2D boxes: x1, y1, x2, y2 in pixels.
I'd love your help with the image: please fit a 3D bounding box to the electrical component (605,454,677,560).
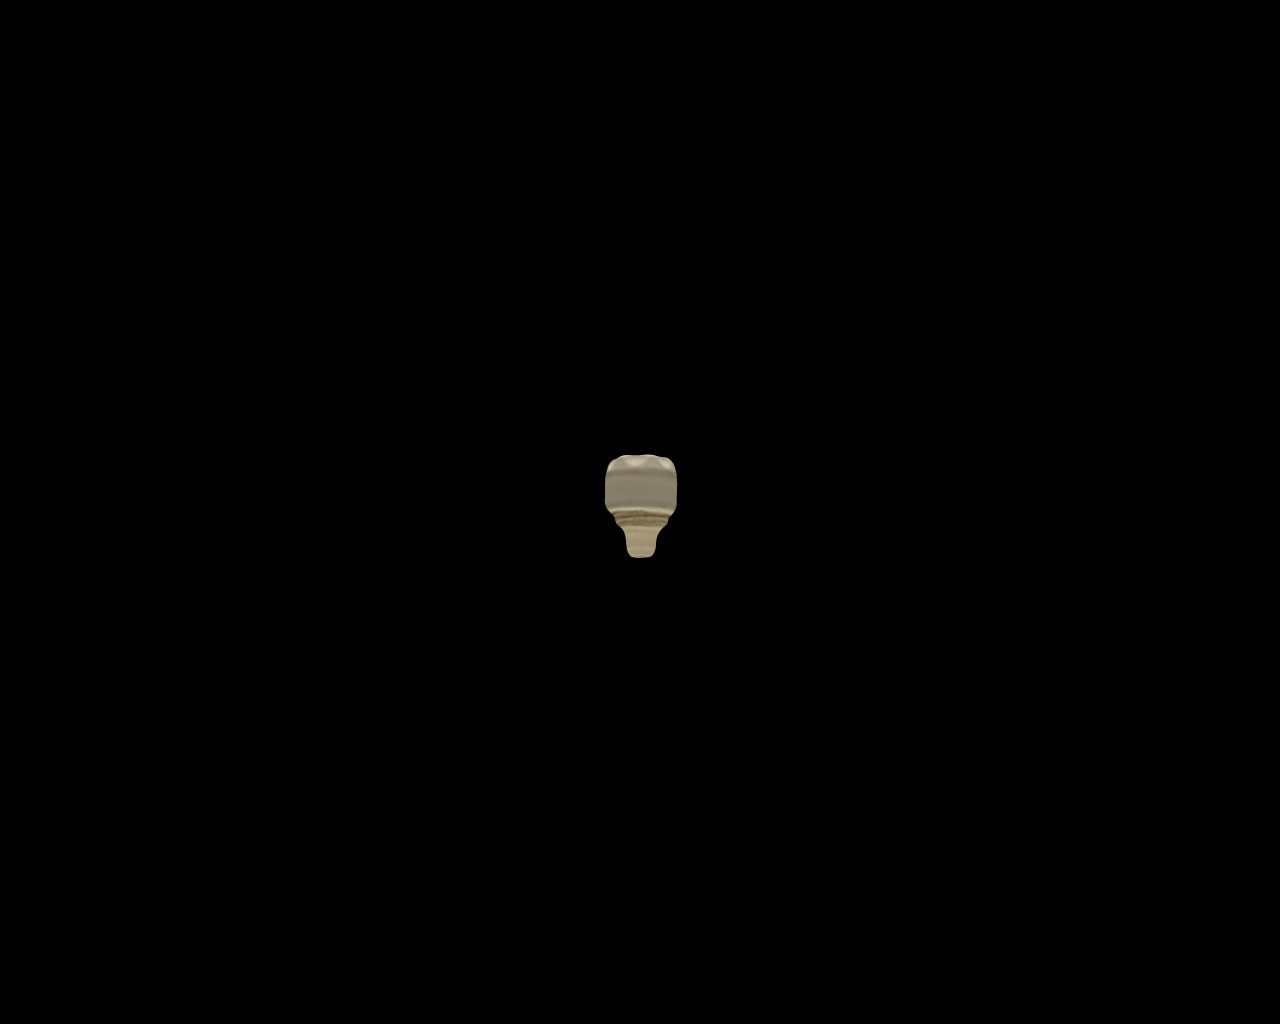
[{"bbox_3d":[0.001,-0.003,0.650,0.043,0.062,0.043,0,-7,0],"label":"electrical component"}]
